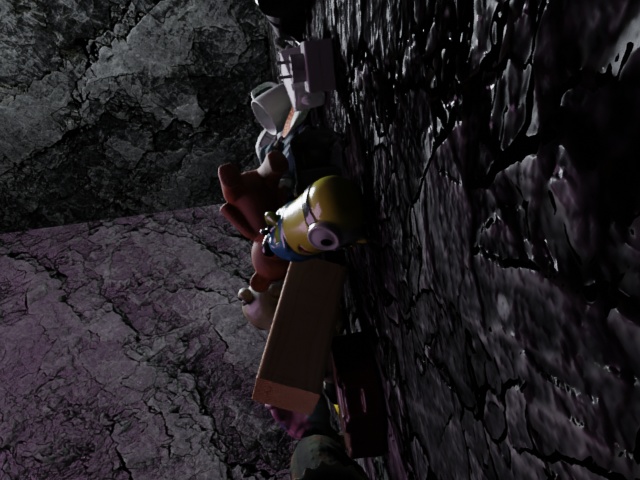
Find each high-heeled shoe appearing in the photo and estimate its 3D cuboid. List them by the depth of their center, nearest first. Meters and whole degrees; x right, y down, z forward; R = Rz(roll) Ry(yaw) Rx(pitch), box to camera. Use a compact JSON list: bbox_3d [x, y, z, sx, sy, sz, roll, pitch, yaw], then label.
[{"bbox_3d":[-0.072,-0.410,0.875,0.145,0.086,0.248,64,-177,27],"label":"high-heeled shoe"}]

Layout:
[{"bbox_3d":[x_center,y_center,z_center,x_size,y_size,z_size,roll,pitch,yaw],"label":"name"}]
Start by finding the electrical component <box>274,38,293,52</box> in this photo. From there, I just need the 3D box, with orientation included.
[{"bbox_3d":[-0.038,-0.314,0.930,0.063,0.021,0.094,44,-170,35],"label":"electrical component"}]

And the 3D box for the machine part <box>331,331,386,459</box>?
[{"bbox_3d":[0.052,0.224,0.783,0.179,0.056,0.179,174,88,-87],"label":"machine part"}]

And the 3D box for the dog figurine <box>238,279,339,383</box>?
[{"bbox_3d":[-0.040,0.153,0.905,0.191,0.172,0.121,55,131,42],"label":"dog figurine"}]

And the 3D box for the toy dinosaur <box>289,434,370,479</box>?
[{"bbox_3d":[0.012,0.356,0.782,0.192,0.131,0.405,64,172,-13],"label":"toy dinosaur"}]

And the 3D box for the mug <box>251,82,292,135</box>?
[{"bbox_3d":[-0.081,-0.283,1.099,0.110,0.107,0.080,47,164,24],"label":"mug"}]

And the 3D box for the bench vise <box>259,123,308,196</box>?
[{"bbox_3d":[-0.074,-0.117,1.054,0.240,0.129,0.224,-48,30,35],"label":"bench vise"}]

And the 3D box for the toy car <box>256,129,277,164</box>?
[{"bbox_3d":[-0.096,-0.219,1.254,0.161,0.103,0.109,-63,7,5],"label":"toy car"}]

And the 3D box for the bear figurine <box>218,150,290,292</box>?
[{"bbox_3d":[-0.089,-0.025,0.875,0.132,0.120,0.196,125,126,-67],"label":"bear figurine"}]

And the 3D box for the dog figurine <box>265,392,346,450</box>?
[{"bbox_3d":[-0.023,0.350,1.079,0.219,0.108,0.192,61,179,-22],"label":"dog figurine"}]

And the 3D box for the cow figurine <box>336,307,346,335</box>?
[{"bbox_3d":[-0.005,0.102,1.053,0.127,0.085,0.195,110,147,-59],"label":"cow figurine"}]

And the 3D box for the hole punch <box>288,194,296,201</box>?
[{"bbox_3d":[-0.079,-0.097,1.254,0.142,0.092,0.116,-43,43,28],"label":"hole punch"}]

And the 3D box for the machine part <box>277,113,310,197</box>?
[{"bbox_3d":[-0.053,-0.215,1.170,0.079,0.079,0.243,146,117,-85],"label":"machine part"}]

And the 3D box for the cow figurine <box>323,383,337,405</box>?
[{"bbox_3d":[0.030,0.254,1.016,0.167,0.068,0.098,80,172,-54],"label":"cow figurine"}]

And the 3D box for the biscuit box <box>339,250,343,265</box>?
[{"bbox_3d":[-0.002,-0.003,1.002,0.203,0.063,0.059,-105,7,-60],"label":"biscuit box"}]

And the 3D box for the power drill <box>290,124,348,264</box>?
[{"bbox_3d":[0.003,-0.065,0.811,0.207,0.086,0.232,68,-165,-77],"label":"power drill"}]

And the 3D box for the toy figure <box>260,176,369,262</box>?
[{"bbox_3d":[-0.014,-0.020,0.671,0.180,0.082,0.089,-18,90,58],"label":"toy figure"}]
